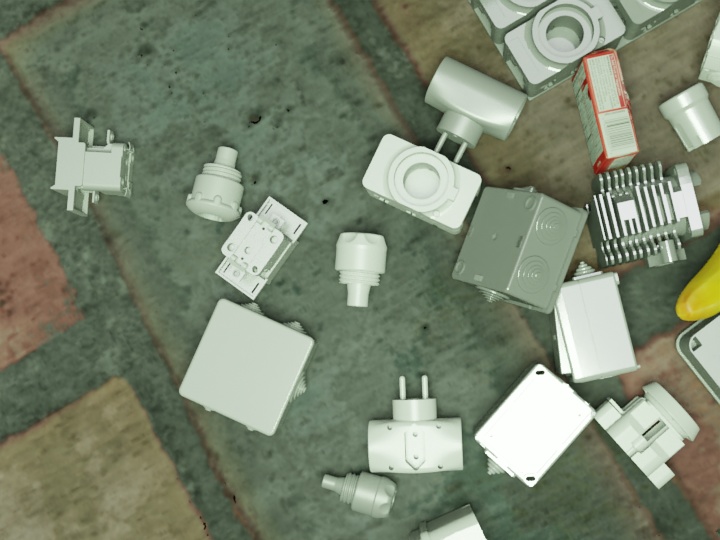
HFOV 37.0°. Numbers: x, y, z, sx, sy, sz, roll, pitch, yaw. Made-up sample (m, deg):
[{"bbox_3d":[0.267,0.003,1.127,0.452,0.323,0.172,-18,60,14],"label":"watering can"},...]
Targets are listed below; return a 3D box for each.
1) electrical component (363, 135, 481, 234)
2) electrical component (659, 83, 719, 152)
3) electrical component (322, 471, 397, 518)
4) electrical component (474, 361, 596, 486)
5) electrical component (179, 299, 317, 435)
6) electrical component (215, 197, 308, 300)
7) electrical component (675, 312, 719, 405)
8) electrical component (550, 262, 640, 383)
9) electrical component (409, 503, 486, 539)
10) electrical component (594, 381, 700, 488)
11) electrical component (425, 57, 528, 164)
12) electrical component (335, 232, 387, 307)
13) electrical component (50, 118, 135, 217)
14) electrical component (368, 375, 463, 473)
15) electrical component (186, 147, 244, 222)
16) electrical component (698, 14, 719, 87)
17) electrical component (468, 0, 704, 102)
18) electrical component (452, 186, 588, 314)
[{"bbox_3d":[0.053,-0.072,0.907,0.089,0.056,0.050,25,88,7],"label":"electrical component"},{"bbox_3d":[0.279,-0.127,0.899,0.040,0.040,0.046,-29,89,3],"label":"electrical component"},{"bbox_3d":[-0.002,0.185,0.903,0.061,0.035,0.035,15,87,9],"label":"electrical component"},{"bbox_3d":[0.137,0.129,0.880,0.062,0.061,0.096,41,91,5],"label":"electrical component"},{"bbox_3d":[-0.092,0.082,0.912,0.100,0.048,0.099,24,88,7],"label":"electrical component"},{"bbox_3d":[-0.085,-0.020,0.912,0.042,0.064,0.081,35,89,6],"label":"electrical component"},{"bbox_3d":[0.324,0.055,0.871,0.113,0.057,0.078,-38,84,2],"label":"electrical component"},{"bbox_3d":[0.184,0.042,0.882,0.061,0.062,0.096,-13,84,4],"label":"electrical component"},{"bbox_3d":[0.087,0.254,0.867,0.057,0.078,0.113,-25,84,0],"label":"electrical component"},{"bbox_3d":[0.236,0.128,0.874,0.057,0.058,0.078,-42,83,4],"label":"electrical component"},{"bbox_3d":[0.090,-0.130,0.914,0.077,0.043,0.079,27,89,7],"label":"electrical component"},{"bbox_3d":[0.000,0.000,0.913,0.043,0.043,0.062,4,87,6],"label":"electrical component"},{"bbox_3d":[-0.232,-0.089,0.942,0.064,0.042,0.081,3,86,4],"label":"electrical component"},{"bbox_3d":[0.046,0.128,0.898,0.077,0.043,0.079,-2,86,5],"label":"electrical component"},{"bbox_3d":[-0.121,-0.075,0.930,0.048,0.048,0.062,11,80,6],"label":"electrical component"},{"bbox_3d":[0.314,-0.185,0.880,0.051,0.080,0.080,18,87,12],"label":"electrical component"},{"bbox_3d":[0.198,-0.240,0.904,0.186,0.060,0.105,-30,83,2],"label":"electrical component"},{"bbox_3d":[0.127,-0.019,0.874,0.048,0.100,0.099,22,88,-28],"label":"electrical component"}]
